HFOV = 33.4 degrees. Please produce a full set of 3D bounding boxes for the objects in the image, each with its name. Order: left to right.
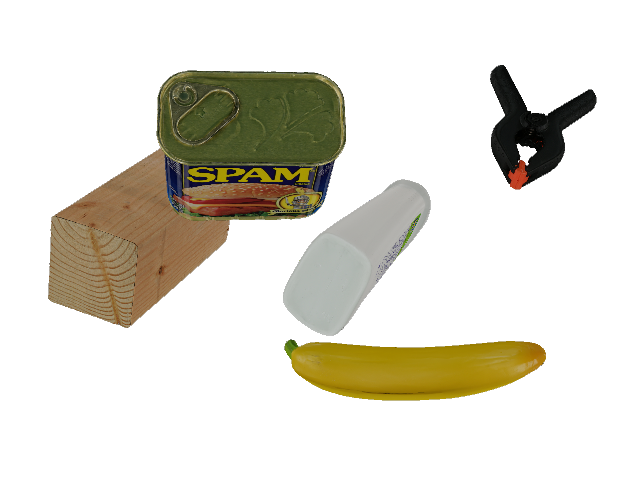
[{"bbox_3d":[-0.169,-0.010,1.046,0.090,0.091,0.205,18,28,14],"label":"wood block"},{"bbox_3d":[-0.041,-0.051,0.612,0.102,0.057,0.084,0,-22,-6],"label":"can of meat"},{"bbox_3d":[0.053,0.002,1.069,0.068,0.103,0.250,35,28,9],"label":"bleach bottle"},{"bbox_3d":[0.061,0.088,0.771,0.198,0.037,0.069,2,28,14],"label":"banana"},{"bbox_3d":[0.222,-0.128,1.164,0.120,0.039,0.171,20,49,17],"label":"clamp"}]
